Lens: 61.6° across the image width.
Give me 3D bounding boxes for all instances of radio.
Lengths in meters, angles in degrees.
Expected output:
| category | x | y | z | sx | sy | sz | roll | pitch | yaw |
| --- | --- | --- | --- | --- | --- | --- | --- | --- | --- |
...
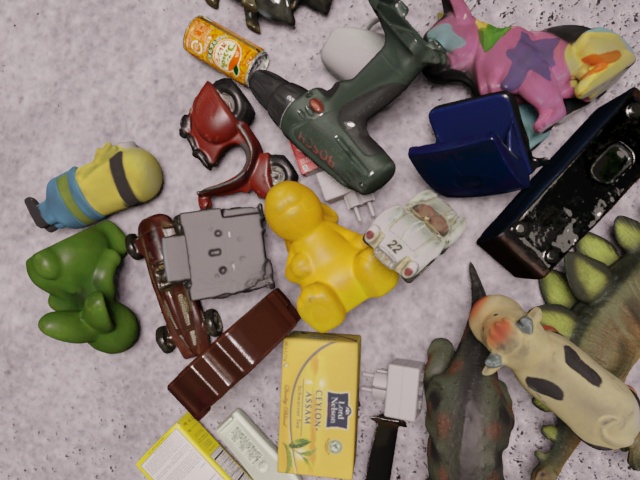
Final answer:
| category | x | y | z | sx | sy | sz | roll | pitch | yaw |
| --- | --- | --- | --- | --- | --- | --- | --- | --- | --- |
| radio | 0.291 | -0.060 | 0.620 | 0.073 | 0.131 | 0.229 | 41 | 94 | 5 |

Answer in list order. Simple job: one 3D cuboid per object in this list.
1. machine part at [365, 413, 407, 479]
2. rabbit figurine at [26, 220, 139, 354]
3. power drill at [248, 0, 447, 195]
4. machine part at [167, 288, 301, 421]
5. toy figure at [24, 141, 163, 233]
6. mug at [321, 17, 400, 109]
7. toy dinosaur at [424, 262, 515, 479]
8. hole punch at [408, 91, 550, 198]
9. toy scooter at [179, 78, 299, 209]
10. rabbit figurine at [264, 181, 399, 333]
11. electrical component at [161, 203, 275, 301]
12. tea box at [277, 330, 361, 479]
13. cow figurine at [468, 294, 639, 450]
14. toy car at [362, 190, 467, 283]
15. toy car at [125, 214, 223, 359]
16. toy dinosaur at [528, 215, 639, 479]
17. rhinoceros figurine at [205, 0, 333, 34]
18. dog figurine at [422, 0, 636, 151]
| category | x | y | z | sx | sy | sz | roll | pitch | yaw |
| --- | --- | --- | --- | --- | --- | --- | --- | --- | --- |
| machine part | 0.077 | 0.290 | 0.677 | 0.039 | 0.084 | 0.139 | 4 | 79 | 35 |
| rabbit figurine | -0.292 | 0.075 | 0.704 | 0.121 | 0.159 | 0.170 | -29 | 100 | -3 |
| power drill | 0.028 | -0.183 | 0.624 | 0.207 | 0.086 | 0.232 | -46 | 73 | 27 |
| machine part | -0.100 | 0.135 | 0.650 | 0.179 | 0.179 | 0.056 | -44 | 88 | 5 |
| toy figure | -0.301 | -0.066 | 0.732 | 0.180 | 0.082 | 0.089 | -30 | 101 | 0 |
| mug | 0.062 | -0.238 | 0.685 | 0.107 | 0.081 | 0.109 | 27 | 98 | 16 |
| toy dinosaur | 0.169 | 0.231 | 0.602 | 0.131 | 0.192 | 0.404 | -4 | 89 | 6 |
| hole punch | 0.176 | -0.093 | 0.620 | 0.142 | 0.092 | 0.115 | -7 | 125 | 39 |
| toy scooter | -0.127 | -0.113 | 0.712 | 0.135 | 0.075 | 0.184 | -33 | 89 | 7 |
| rabbit figurine | -0.001 | -0.002 | 0.650 | 0.122 | 0.162 | 0.173 | -35 | 106 | 7 |
| electrical component | -0.130 | 0.018 | 0.685 | 0.134 | 0.058 | 0.115 | -10 | 85 | -7 |
| tea box | 0.001 | 0.206 | 0.688 | 0.098 | 0.068 | 0.169 | 1 | 88 | 9 |
| cow figurine | 0.235 | 0.132 | 0.550 | 0.195 | 0.127 | 0.085 | 42 | 101 | 15 |
| toy car | 0.114 | -0.010 | 0.616 | 0.073 | 0.202 | 0.056 | 44 | 120 | 12 |
| toy car | -0.199 | 0.061 | 0.729 | 0.089 | 0.053 | 0.202 | -18 | 85 | 4 |
| toy dinosaur | 0.357 | 0.086 | 0.625 | 0.199 | 0.105 | 0.471 | 32 | 89 | 11 |
| rhinoceros figurine | -0.074 | -0.341 | 0.715 | 0.190 | 0.073 | 0.112 | 25 | 81 | 10 |
| dog figurine | 0.232 | -0.229 | 0.649 | 0.191 | 0.108 | 0.219 | -39 | 81 | 6 |
